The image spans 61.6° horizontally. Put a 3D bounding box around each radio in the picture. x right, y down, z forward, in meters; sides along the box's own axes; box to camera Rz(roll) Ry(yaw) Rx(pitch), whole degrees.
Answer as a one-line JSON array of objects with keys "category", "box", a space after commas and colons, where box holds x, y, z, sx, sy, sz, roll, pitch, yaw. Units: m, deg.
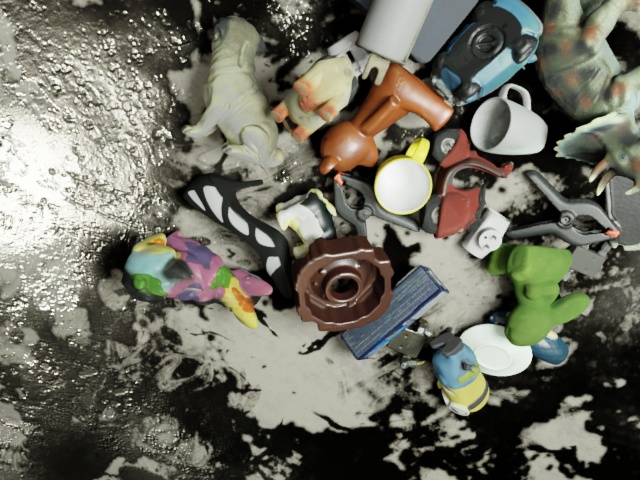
[{"category": "radio", "box": [0.111, -0.380, 0.781, 0.229, 0.073, 0.131, 40, 106, -12]}]

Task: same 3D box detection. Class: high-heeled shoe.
[{"category": "high-heeled shoe", "box": [-0.138, 0.000, 0.928, 0.145, 0.086, 0.248, -13, 104, 11]}]

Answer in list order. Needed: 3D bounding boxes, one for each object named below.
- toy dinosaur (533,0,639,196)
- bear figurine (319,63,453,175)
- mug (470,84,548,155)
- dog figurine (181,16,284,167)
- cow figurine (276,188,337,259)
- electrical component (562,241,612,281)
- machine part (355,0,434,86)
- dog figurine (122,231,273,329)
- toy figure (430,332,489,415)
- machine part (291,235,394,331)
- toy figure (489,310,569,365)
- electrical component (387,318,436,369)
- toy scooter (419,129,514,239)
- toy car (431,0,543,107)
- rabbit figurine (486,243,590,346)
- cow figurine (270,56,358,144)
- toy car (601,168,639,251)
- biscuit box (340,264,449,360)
[{"category": "toy dinosaur", "box": [0.388, -0.253, 0.781, 0.192, 0.131, 0.405, -31, 84, 21]}, {"category": "bear figurine", "box": [0.091, -0.168, 0.833, 0.132, 0.120, 0.195, 32, 110, -12]}, {"category": "mug", "box": [0.301, -0.180, 0.835, 0.107, 0.081, 0.109, 10, 87, -32]}, {"category": "dog figurine", "box": [-0.107, -0.226, 0.828, 0.172, 0.121, 0.190, 23, 102, -18]}, {"category": "cow figurine", "box": [-0.001, -0.002, 0.927, 0.098, 0.068, 0.167, -28, 107, 6]}, {"category": "electrical component", "box": [0.461, 0.036, 0.936, 0.063, 0.021, 0.094, 24, 109, -6]}, {"category": "machine part", "box": [0.114, -0.328, 0.718, 0.079, 0.079, 0.243, 22, 110, -5]}, {"category": "dog figurine", "box": [-0.196, 0.075, 0.910, 0.219, 0.191, 0.108, 25, 103, 10]}, {"category": "toy figure", "box": [0.256, 0.244, 0.976, 0.089, 0.082, 0.179, -17, 120, 5]}, {"category": "machine part", "box": [0.037, 0.072, 0.893, 0.179, 0.056, 0.179, -5, 122, -8]}, {"category": "toy figure", "box": [0.373, 0.170, 0.971, 0.154, 0.058, 0.064, 33, 102, -3]}, {"category": "electrical component", "box": [0.168, 0.186, 0.993, 0.078, 0.045, 0.102, 25, 109, -7]}, {"category": "toy scooter", "box": [0.240, -0.086, 0.879, 0.135, 0.075, 0.183, 7, 105, -1]}, {"category": "toy car", "box": [0.251, -0.265, 0.795, 0.161, 0.103, 0.109, -47, 62, 21]}, {"category": "rabbit figurine", "box": [0.360, 0.095, 0.911, 0.159, 0.121, 0.170, 7, 91, -20]}, {"category": "cow figurine", "box": [-0.007, -0.209, 0.795, 0.085, 0.195, 0.127, 46, 69, -9]}, {"category": "toy car", "box": [0.501, -0.076, 0.871, 0.074, 0.056, 0.201, -5, 112, 28]}, {"category": "biscuit box", "box": [0.130, 0.132, 0.957, 0.202, 0.059, 0.063, -43, 65, 16]}]
